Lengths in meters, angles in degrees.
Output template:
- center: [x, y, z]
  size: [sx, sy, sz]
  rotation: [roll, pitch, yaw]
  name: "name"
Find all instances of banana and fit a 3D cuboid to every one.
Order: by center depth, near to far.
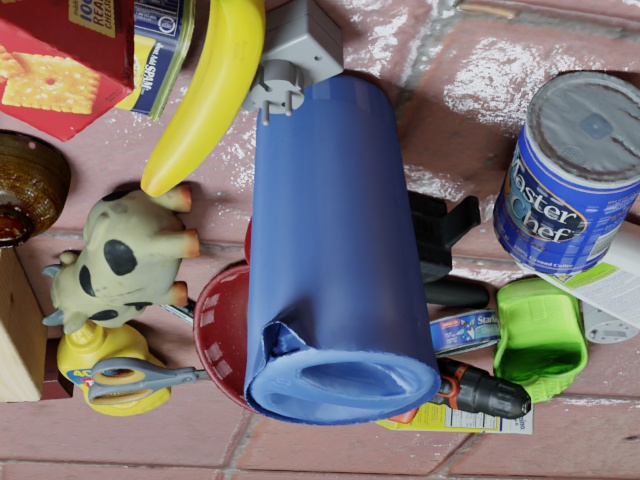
- center: [-0.073, -0.106, 0.693]
  size: [0.069, 0.037, 0.198]
  rotation: [-20, 151, -33]
  name: "banana"

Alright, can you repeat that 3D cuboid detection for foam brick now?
- center: [-0.316, 0.146, 1.180]
  size: [0.078, 0.053, 0.051]
  rotation: [-4, 150, 4]
  name: "foam brick"

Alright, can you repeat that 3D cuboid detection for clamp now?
- center: [0.069, 0.046, 1.054]
  size: [0.165, 0.036, 0.209]
  rotation: [-15, 151, 18]
  name: "clamp"

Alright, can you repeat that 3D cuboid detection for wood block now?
- center: [-0.327, 0.076, 1.023]
  size: [0.090, 0.091, 0.206]
  rotation: [-2, 149, -3]
  name: "wood block"

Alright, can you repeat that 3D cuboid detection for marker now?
- center: [-0.151, 0.064, 1.086]
  size: [0.020, 0.020, 0.121]
  rotation: [-19, 146, 26]
  name: "marker"

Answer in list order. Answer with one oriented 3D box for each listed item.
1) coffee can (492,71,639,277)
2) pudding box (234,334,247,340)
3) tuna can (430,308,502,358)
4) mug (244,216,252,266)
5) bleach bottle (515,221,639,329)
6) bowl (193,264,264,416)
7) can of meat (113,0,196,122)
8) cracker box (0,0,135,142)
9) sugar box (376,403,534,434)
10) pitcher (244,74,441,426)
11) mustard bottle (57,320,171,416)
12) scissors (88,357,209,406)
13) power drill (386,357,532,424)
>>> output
- center: [0.198, -0.049, 0.838]
  size: [0.102, 0.103, 0.140]
  rotation: [-1, 150, -3]
  name: "coffee can"
- center: [-0.076, 0.116, 1.161]
  size: [0.090, 0.039, 0.114]
  rotation: [5, 148, -12]
  name: "pudding box"
- center: [0.143, 0.097, 1.100]
  size: [0.086, 0.034, 0.086]
  rotation: [-12, 168, -3]
  name: "tuna can"
- center: [-0.006, 0.001, 0.911]
  size: [0.081, 0.093, 0.117]
  rotation: [23, 172, -29]
  name: "mug"
- center: [0.264, 0.015, 0.994]
  size: [0.250, 0.068, 0.103]
  rotation: [23, 139, -33]
  name: "bleach bottle"
- center: [-0.044, 0.092, 1.058]
  size: [0.162, 0.162, 0.055]
  rotation: [-21, -173, 29]
  name: "bowl"
- center: [-0.137, -0.132, 0.715]
  size: [0.083, 0.057, 0.102]
  rotation: [11, 146, -18]
  name: "can of meat"
- center: [-0.193, -0.169, 0.541]
  size: [0.072, 0.164, 0.213]
  rotation: [-28, 142, 33]
  name: "cracker box"
- center: [0.163, 0.211, 1.309]
  size: [0.176, 0.048, 0.093]
  rotation: [2, 176, -12]
  name: "sugar box"
- center: [0.015, 0.008, 0.781]
  size: [0.145, 0.243, 0.149]
  rotation: [3, 149, -10]
  name: "pitcher"
- center: [-0.230, 0.131, 1.156]
  size: [0.096, 0.058, 0.191]
  rotation: [-8, 149, 5]
  name: "mustard bottle"
- center: [-0.151, 0.135, 1.117]
  size: [0.202, 0.016, 0.096]
  rotation: [-15, 148, 3]
  name: "scissors"
- center: [0.110, 0.155, 1.118]
  size: [0.185, 0.057, 0.187]
  rotation: [11, 180, 32]
  name: "power drill"
